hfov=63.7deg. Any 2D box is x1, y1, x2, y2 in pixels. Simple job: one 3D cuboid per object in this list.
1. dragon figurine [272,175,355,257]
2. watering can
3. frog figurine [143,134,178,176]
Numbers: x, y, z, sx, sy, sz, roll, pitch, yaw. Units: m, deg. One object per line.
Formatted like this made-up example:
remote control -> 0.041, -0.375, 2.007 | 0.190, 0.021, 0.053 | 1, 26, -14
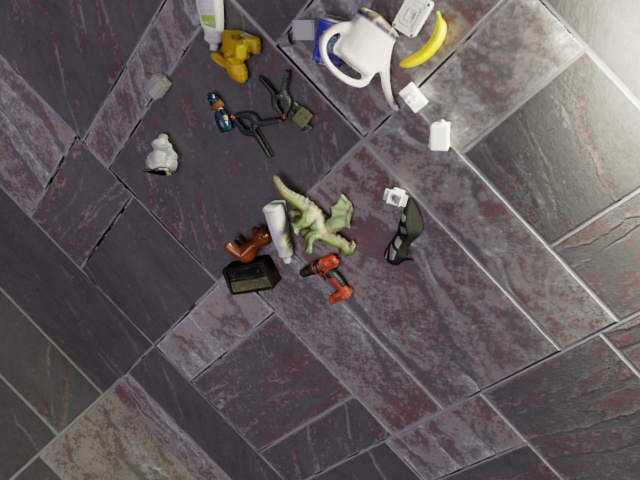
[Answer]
dragon figurine -> 0.006, -0.097, 1.921 | 0.241, 0.124, 0.406 | -23, 104, 13
watering can -> 0.164, -0.569, 1.604 | 0.345, 0.106, 0.222 | 28, 106, -24
frog figurine -> -0.642, -0.346, 2.094 | 0.137, 0.122, 0.161 | -7, 74, 35
